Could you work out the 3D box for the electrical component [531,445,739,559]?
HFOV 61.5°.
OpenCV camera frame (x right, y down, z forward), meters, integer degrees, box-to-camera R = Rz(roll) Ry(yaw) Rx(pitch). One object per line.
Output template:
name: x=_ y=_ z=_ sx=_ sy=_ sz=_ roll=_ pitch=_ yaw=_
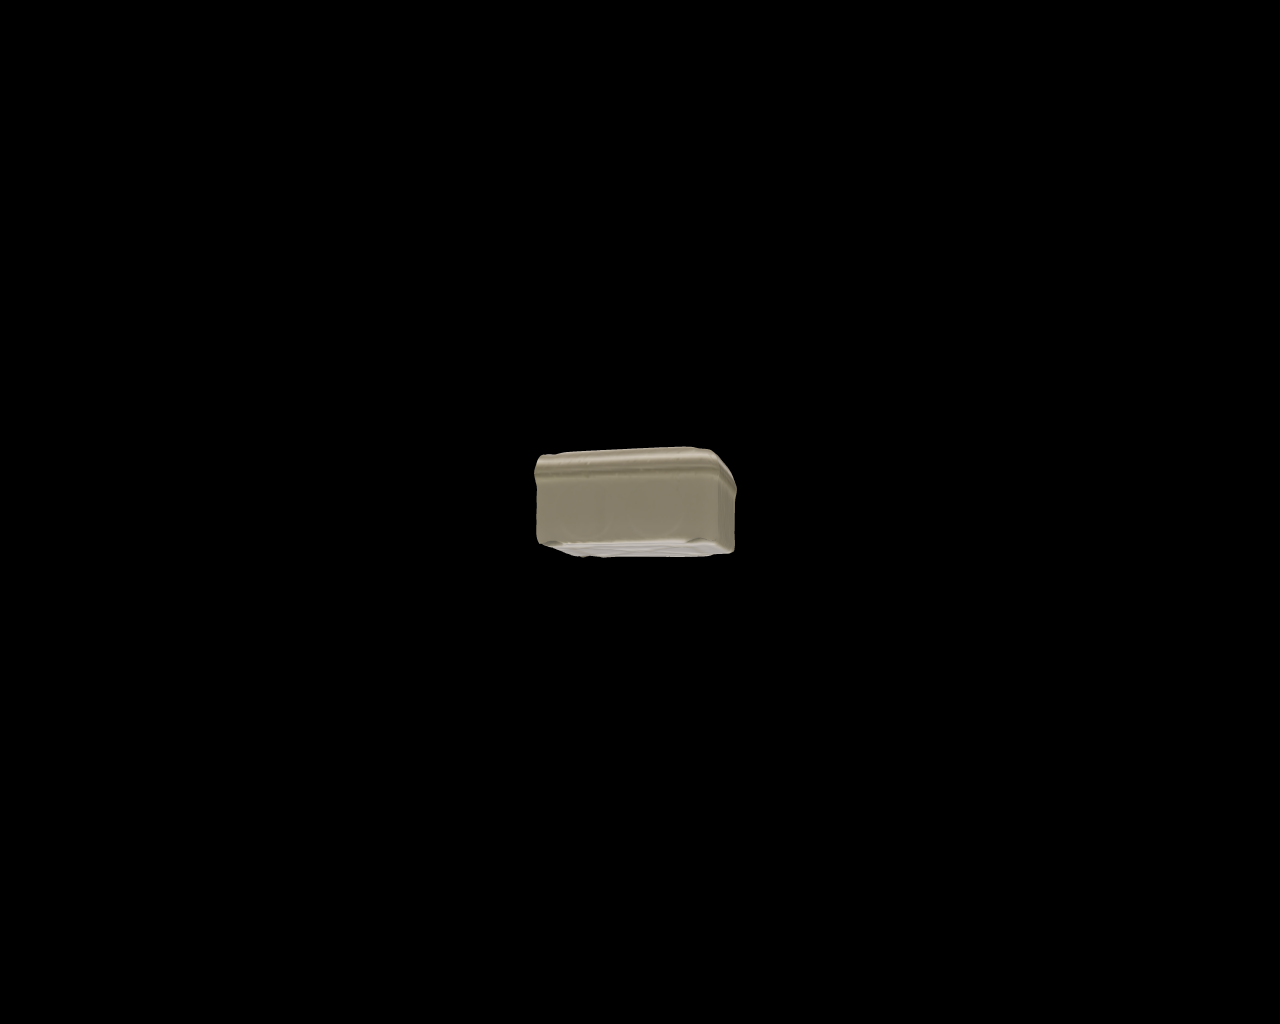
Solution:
electrical component: x=0.001 y=-0.003 z=0.650 sx=0.109 sy=0.056 sz=0.108 roll=-1 pitch=-7 yaw=11
